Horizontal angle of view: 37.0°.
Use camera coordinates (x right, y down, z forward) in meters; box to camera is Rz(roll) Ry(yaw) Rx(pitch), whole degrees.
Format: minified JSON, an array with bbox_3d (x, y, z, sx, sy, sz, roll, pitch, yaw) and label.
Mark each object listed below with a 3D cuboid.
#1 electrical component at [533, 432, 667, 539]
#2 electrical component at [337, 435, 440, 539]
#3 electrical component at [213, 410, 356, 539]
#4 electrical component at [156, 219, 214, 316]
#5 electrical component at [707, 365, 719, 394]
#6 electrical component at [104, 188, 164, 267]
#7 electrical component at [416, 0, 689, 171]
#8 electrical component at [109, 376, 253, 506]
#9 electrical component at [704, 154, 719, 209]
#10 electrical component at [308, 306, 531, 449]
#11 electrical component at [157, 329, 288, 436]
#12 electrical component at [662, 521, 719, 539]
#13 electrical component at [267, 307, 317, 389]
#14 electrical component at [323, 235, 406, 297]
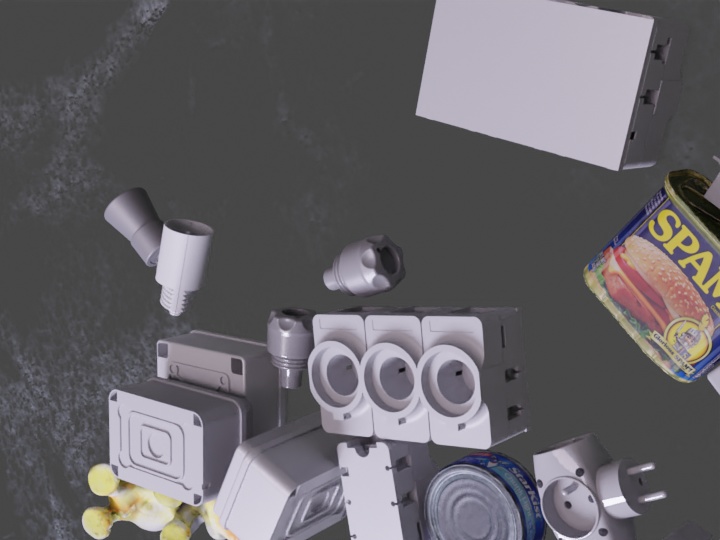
[{"bbox_3d":[0.161,0.145,0.700,0.079,0.044,0.077,-26,80,39],"label":"electrical component"},{"bbox_3d":[0.025,0.166,0.806,0.050,0.056,0.089,-8,92,39],"label":"electrical component"},{"bbox_3d":[-0.050,0.162,0.829,0.057,0.113,0.078,36,117,26],"label":"electrical component"},{"bbox_3d":[-0.154,0.001,0.933,0.043,0.043,0.081,25,112,34],"label":"electrical component"},{"bbox_3d":[0.253,0.070,0.612,0.065,0.047,0.076,-46,69,34],"label":"electrical component"},{"bbox_3d":[-0.192,-0.036,0.961,0.065,0.044,0.044,50,124,16],"label":"electrical component"},{"bbox_3d":[0.120,-0.125,0.680,0.150,0.062,0.089,22,110,35],"label":"electrical component"},{"bbox_3d":[-0.143,0.134,0.861,0.113,0.057,0.078,9,102,38],"label":"electrical component"},{"bbox_3d":[0.235,-0.054,0.610,0.066,0.048,0.055,44,129,25],"label":"electrical component"},{"bbox_3d":[0.040,0.074,0.776,0.150,0.062,0.089,-1,96,39],"label":"electrical component"},{"bbox_3d":[-0.117,0.113,0.913,0.109,0.056,0.108,7,101,38],"label":"electrical component"},{"bbox_3d":[0.218,0.204,0.655,0.089,0.056,0.050,31,115,32],"label":"electrical component"},{"bbox_3d":[-0.054,0.063,0.862,0.043,0.043,0.062,15,108,36],"label":"electrical component"},{"bbox_3d":[0.000,0.000,0.809,0.062,0.043,0.043,-18,85,40],"label":"electrical component"}]
